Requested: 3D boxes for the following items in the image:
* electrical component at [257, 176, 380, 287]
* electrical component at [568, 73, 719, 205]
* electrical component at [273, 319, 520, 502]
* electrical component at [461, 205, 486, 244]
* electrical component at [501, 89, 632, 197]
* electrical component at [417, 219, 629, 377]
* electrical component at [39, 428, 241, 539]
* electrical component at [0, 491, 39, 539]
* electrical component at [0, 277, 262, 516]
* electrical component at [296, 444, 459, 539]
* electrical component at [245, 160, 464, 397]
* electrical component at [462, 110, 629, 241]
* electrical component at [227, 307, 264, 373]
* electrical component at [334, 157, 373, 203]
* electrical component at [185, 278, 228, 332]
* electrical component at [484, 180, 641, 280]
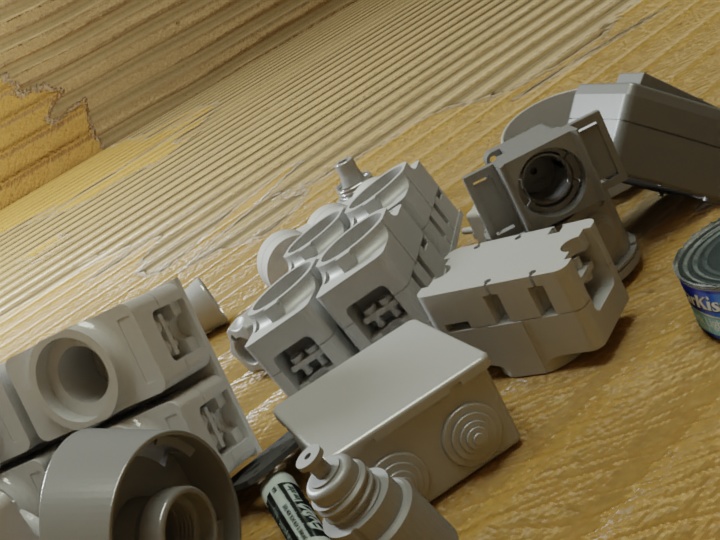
[{"bbox_3d":[-0.009,-0.023,0.828,0.138,0.052,0.074,-31,17,-11],"label":"electrical component"},{"bbox_3d":[0.178,-0.078,0.640,0.096,0.061,0.062,12,4,-21],"label":"electrical component"},{"bbox_3d":[0.017,0.073,0.514,0.100,0.048,0.100,-32,17,-13],"label":"electrical component"},{"bbox_3d":[0.098,-0.032,0.700,0.066,0.047,0.077,-38,20,-30],"label":"electrical component"},{"bbox_3d":[0.153,-0.084,0.738,0.099,0.064,0.099,-25,17,8],"label":"electrical component"},{"bbox_3d":[0.086,0.017,0.556,0.089,0.055,0.050,-13,25,39],"label":"electrical component"},{"bbox_3d":[-0.100,0.118,0.483,0.064,0.099,0.099,-11,23,29],"label":"electrical component"},{"bbox_3d":[-0.205,0.159,0.534,0.150,0.089,0.062,-11,24,44],"label":"electrical component"},{"bbox_3d":[-0.164,0.092,0.595,0.186,0.105,0.060,-25,2,24],"label":"electrical component"},{"bbox_3d":[0.005,0.098,0.423,0.040,0.078,0.040,-36,22,17],"label":"electrical component"},{"bbox_3d":[0.000,0.000,0.691,0.105,0.060,0.186,-35,12,20],"label":"electrical component"},{"bbox_3d":[0.098,-0.052,0.588,0.081,0.042,0.063,-26,16,2],"label":"electrical component"},{"bbox_3d":[-0.058,0.039,0.738,0.043,0.043,0.062,-10,23,45],"label":"electrical component"},{"bbox_3d":[-0.001,-0.067,0.927,0.048,0.062,0.048,-25,17,8],"label":"electrical component"},{"bbox_3d":[-0.145,0.042,0.870,0.065,0.044,0.044,-34,17,-6],"label":"electrical component"},{"bbox_3d":[0.115,-0.014,0.615,0.080,0.051,0.080,-25,17,8],"label":"electrical component"}]
